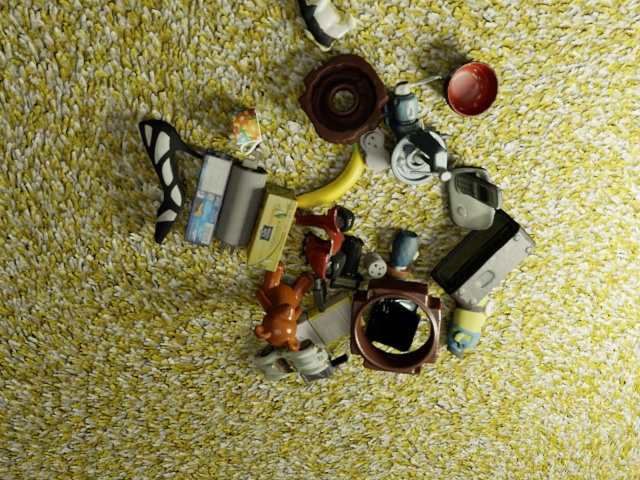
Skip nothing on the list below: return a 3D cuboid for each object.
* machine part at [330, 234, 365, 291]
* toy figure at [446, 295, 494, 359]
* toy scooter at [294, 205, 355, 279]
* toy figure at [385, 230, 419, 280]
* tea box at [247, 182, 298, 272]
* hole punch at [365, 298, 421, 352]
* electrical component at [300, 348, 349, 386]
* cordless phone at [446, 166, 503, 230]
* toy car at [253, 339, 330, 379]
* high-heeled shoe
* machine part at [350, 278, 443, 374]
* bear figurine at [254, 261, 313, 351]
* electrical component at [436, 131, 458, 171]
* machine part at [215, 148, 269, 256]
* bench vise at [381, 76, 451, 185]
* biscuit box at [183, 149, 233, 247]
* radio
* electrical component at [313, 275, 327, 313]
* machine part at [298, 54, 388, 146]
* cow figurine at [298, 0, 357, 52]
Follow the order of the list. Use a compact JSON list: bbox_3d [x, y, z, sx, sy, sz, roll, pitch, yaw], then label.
[{"bbox_3d":[0.069,0.055,1.257,0.084,0.039,0.138,9,112,-1],"label":"machine part"},{"bbox_3d":[0.362,0.201,1.325,0.089,0.082,0.180,16,111,-15],"label":"toy figure"},{"bbox_3d":[-0.002,-0.004,1.197,0.135,0.075,0.183,19,118,14],"label":"toy scooter"},{"bbox_3d":[0.189,0.053,1.259,0.058,0.064,0.154,-10,124,-44],"label":"toy figure"},{"bbox_3d":[-0.107,-0.029,1.170,0.068,0.098,0.169,14,107,-14],"label":"tea box"},{"bbox_3d":[0.180,0.193,1.306,0.116,0.092,0.142,20,111,9],"label":"hole punch"},{"bbox_3d":[0.008,0.303,1.324,0.119,0.075,0.047,-26,113,8],"label":"electrical component"},{"bbox_3d":[0.350,-0.078,1.160,0.089,0.184,0.146,-13,112,-7],"label":"cordless phone"},{"bbox_3d":[-0.069,0.288,1.284,0.202,0.056,0.073,-17,116,33],"label":"toy car"},{"bbox_3d":[-0.344,-0.120,1.118,0.145,0.086,0.248,24,102,-12],"label":"high-heeled shoe"},{"bbox_3d":[0.170,0.195,1.215,0.202,0.087,0.200,5,104,10],"label":"machine part"},{"bbox_3d":[-0.082,0.145,1.187,0.120,0.196,0.132,25,105,-12],"label":"bear figurine"},{"bbox_3d":[0.258,-0.192,1.179,0.078,0.045,0.102,-13,112,-3],"label":"electrical component"},{"bbox_3d":[-0.170,-0.077,1.155,0.079,0.079,0.243,15,107,-12],"label":"machine part"},{"bbox_3d":[0.199,-0.195,1.071,0.129,0.241,0.223,-6,121,-12],"label":"bench vise"},{"bbox_3d":[-0.239,-0.088,1.150,0.059,0.063,0.202,15,109,-12],"label":"biscuit box"},{"bbox_3d":[0.374,0.044,1.238,0.073,0.131,0.229,37,103,-20],"label":"radio"},{"bbox_3d":[0.001,0.120,1.254,0.021,0.063,0.093,-4,115,12],"label":"electrical component"},{"bbox_3d":[0.048,-0.280,1.084,0.179,0.056,0.179,0,90,8],"label":"machine part"},{"bbox_3d":[-0.010,-0.455,1.036,0.098,0.068,0.167,-36,110,14],"label":"cow figurine"}]
